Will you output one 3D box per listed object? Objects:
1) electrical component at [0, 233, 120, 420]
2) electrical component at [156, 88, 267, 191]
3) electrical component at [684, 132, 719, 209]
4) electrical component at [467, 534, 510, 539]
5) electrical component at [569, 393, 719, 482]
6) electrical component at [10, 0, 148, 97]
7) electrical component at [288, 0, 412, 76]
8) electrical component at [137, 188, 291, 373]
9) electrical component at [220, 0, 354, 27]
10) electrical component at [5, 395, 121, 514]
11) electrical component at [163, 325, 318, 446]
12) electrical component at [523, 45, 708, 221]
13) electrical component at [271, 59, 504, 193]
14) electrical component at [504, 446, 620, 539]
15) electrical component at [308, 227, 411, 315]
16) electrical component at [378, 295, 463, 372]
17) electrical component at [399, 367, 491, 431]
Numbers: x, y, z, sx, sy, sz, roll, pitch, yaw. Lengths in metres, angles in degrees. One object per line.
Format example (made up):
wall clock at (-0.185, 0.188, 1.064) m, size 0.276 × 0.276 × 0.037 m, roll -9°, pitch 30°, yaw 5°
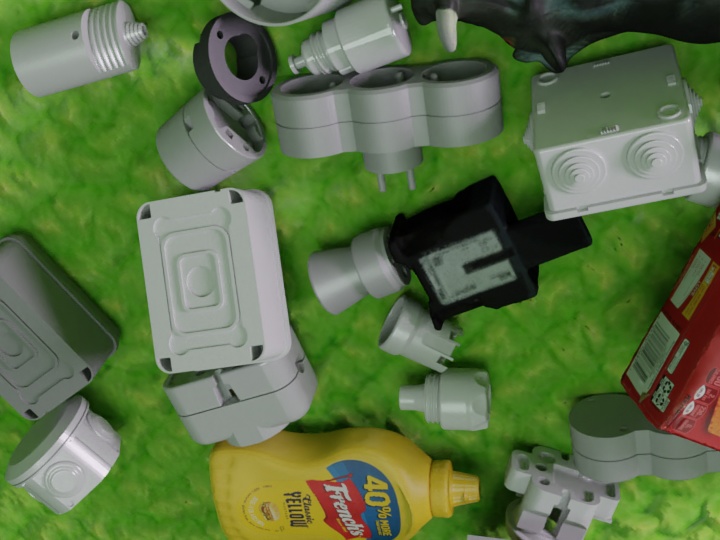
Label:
electrical component at (-0.237, 0.039, 0.765) m, size 0.078 × 0.057 × 0.113 m, roll -34°, pitch 107°, yaw 24°
electrical component at (-0.095, -0.082, 0.677) m, size 0.047 × 0.055 × 0.055 m, roll -31°, pitch 108°, yaw 27°
electrical component at (0.201, -0.061, 0.637) m, size 0.062 × 0.043 × 0.043 m, roll 17°, pitch 119°, yaw 3°
electrical component at (0.116, 0.244, 0.762) m, size 0.089 × 0.061 × 0.150 m, roll 5°, pitch 151°, yaw 8°
electrical component at (0.208, 0.095, 0.712) m, size 0.138 × 0.052 × 0.073 m, roll -5°, pitch 116°, yaw 13°
electrical component at (-0.170, -0.138, 0.668) m, size 0.081 × 0.043 × 0.043 m, roll -12°, pitch 114°, yaw 16°
electrical component at (-0.006, -0.136, 0.640) m, size 0.078 × 0.040 × 0.040 m, roll -18°, pitch 112°, yaw 19°
electrical component at (-0.092, 0.007, 0.698) m, size 0.078 × 0.057 × 0.113 m, roll -9°, pitch 88°, yaw 15°
electrical component at (-0.042, -0.191, 0.619) m, size 0.099 × 0.064 × 0.099 m, roll 12°, pitch 121°, yaw 20°
electrical component at (-0.221, 0.137, 0.801) m, size 0.080 × 0.080 × 0.051 m, roll -35°, pitch 111°, yaw 25°
electrical component at (-0.082, 0.084, 0.761) m, size 0.095 × 0.053 × 0.059 m, roll -17°, pitch 113°, yaw 19°
electrical component at (0.143, -0.080, 0.609) m, size 0.100 × 0.099 × 0.048 m, roll -11°, pitch 128°, yaw 16°
electrical component at (0.018, -0.082, 0.656) m, size 0.138 × 0.052 × 0.073 m, roll -3°, pitch 116°, yaw 12°
electrical component at (0.137, 0.167, 0.761) m, size 0.078 × 0.058 × 0.057 m, roll 17°, pitch 117°, yaw 2°
electrical component at (0.000, 0.000, 0.707) m, size 0.055 × 0.045 × 0.045 m, roll -21°, pitch 111°, yaw 20°
electrical component at (0.041, 0.044, 0.726) m, size 0.046 × 0.040 × 0.040 m, roll 26°, pitch 119°, yaw -9°
electrical component at (0.059, 0.089, 0.743) m, size 0.062 × 0.043 × 0.043 m, roll 0°, pitch 117°, yaw 12°
